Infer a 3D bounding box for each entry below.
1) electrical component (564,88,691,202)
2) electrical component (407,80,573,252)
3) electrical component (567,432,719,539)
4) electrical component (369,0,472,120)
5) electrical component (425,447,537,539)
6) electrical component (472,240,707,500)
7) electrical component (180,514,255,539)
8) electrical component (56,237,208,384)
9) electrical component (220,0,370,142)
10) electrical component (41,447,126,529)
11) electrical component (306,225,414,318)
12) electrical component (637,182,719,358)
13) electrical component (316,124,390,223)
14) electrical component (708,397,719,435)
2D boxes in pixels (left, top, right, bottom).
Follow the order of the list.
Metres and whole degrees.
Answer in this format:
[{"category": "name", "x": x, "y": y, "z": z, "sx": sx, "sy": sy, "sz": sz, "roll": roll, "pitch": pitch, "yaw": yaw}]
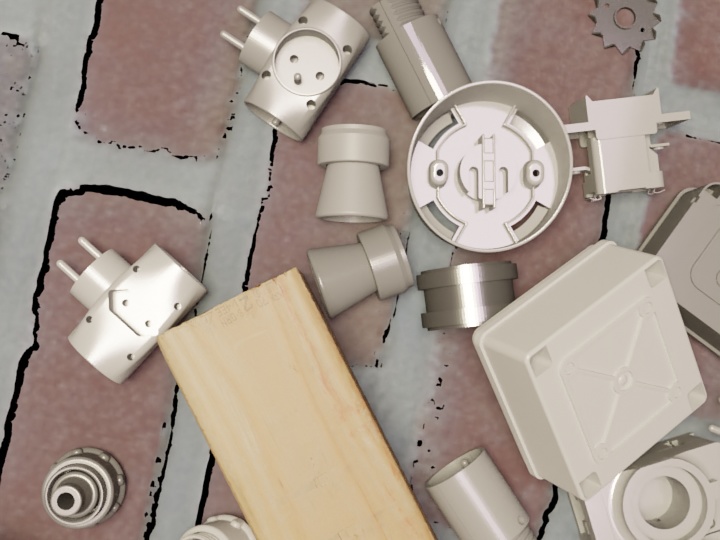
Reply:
[{"category": "electrical component", "x": 0.161, "y": -0.077, "z": 0.672, "sx": 0.081, "sy": 0.042, "sz": 0.063, "roll": -7, "pitch": 91, "yaw": -3}, {"category": "electrical component", "x": 0.076, "y": -0.059, "z": 0.655, "sx": 0.099, "sy": 0.064, "sz": 0.099, "roll": 0, "pitch": 87, "yaw": -3}, {"category": "electrical component", "x": 0.191, "y": 0.185, "z": 0.648, "sx": 0.089, "sy": 0.061, "sz": 0.150, "roll": -16, "pitch": 88, "yaw": -4}, {"category": "electrical component", "x": 0.033, "y": -0.139, "z": 0.667, "sx": 0.043, "sy": 0.043, "sz": 0.081, "roll": -27, "pitch": 89, "yaw": -4}, {"category": "electrical component", "x": 0.080, "y": 0.154, "z": 0.654, "sx": 0.043, "sy": 0.043, "sz": 0.081, "roll": -33, "pitch": 89, "yaw": -4}, {"category": "electrical component", "x": 0.135, "y": 0.057, "z": 0.626, "sx": 0.109, "sy": 0.056, "sz": 0.108, "roll": -34, "pitch": 116, "yaw": -19}, {"category": "electrical component", "x": -0.091, "y": 0.171, "z": 0.632, "sx": 0.048, "sy": 0.062, "sz": 0.048, "roll": -2, "pitch": 85, "yaw": 24}, {"category": "electrical component", "x": -0.147, "y": 0.014, "z": 0.650, "sx": 0.079, "sy": 0.043, "sz": 0.077, "roll": 42, "pitch": 86, "yaw": 0}, {"category": "electrical component", "x": -0.048, "y": -0.133, "z": 0.662, "sx": 0.079, "sy": 0.044, "sz": 0.077, "roll": 33, "pitch": 86, "yaw": 0}, {"category": "electrical component", "x": -0.166, "y": 0.131, "z": 0.633, "sx": 0.048, "sy": 0.062, "sz": 0.048, "roll": 0, "pitch": 87, "yaw": -3}, {"category": "electrical component", "x": 0.000, "y": 0.000, "z": 0.657, "sx": 0.055, "sy": 0.045, "sz": 0.045, "roll": -19, "pitch": 88, "yaw": -4}, {"category": "electrical component", "x": 0.229, "y": 0.008, "z": 0.662, "sx": 0.113, "sy": 0.057, "sz": 0.078, "roll": 37, "pitch": 86, "yaw": 0}, {"category": "electrical component", "x": -0.004, "y": -0.058, "z": 0.660, "sx": 0.045, "sy": 0.045, "sz": 0.055, "roll": 2, "pitch": 87, "yaw": -3}, {"category": "electrical component", "x": 0.255, "y": 0.102, "z": 0.665, "sx": 0.079, "sy": 0.044, "sz": 0.077, "roll": 22, "pitch": 86, "yaw": -2}]
